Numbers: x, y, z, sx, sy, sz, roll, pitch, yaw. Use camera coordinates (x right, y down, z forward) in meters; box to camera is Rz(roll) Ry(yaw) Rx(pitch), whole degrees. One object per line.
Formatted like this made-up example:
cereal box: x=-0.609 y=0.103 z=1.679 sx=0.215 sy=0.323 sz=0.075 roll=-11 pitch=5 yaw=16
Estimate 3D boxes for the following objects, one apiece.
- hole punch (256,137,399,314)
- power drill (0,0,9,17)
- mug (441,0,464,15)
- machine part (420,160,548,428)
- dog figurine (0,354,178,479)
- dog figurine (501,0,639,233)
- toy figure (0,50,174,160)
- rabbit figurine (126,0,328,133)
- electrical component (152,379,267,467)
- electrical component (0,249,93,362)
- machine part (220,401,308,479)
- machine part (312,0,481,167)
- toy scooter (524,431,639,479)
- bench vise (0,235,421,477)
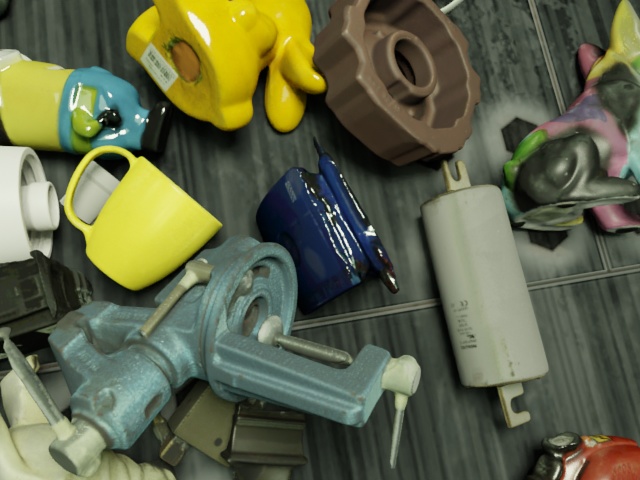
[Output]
hole punch: x=-0.001 y=-0.001 z=0.462 sx=0.092 sy=0.115 sz=0.142 roll=-25 pitch=80 yaw=-3
power drill: x=-0.407 y=-0.304 z=0.510 sx=0.207 sy=0.086 sz=0.232 roll=-20 pitch=82 yaw=-18
mug: x=0.092 y=-0.271 z=0.555 sx=0.107 sy=0.081 sz=0.109 roll=-36 pitch=89 yaw=-2
machine part: x=0.144 y=0.041 z=0.482 sx=0.079 sy=0.079 sz=0.243 roll=-8 pitch=78 yaw=-8
dog figurine: x=-0.208 y=0.206 z=0.395 sx=0.172 sy=0.121 sz=0.190 roll=-43 pitch=96 yaw=6
dog figurine: x=0.265 y=-0.120 z=0.522 sx=0.192 sy=0.108 sz=0.219 roll=3 pitch=72 yaw=-3
toy figure: x=-0.227 y=-0.113 z=0.477 sx=0.180 sy=0.082 sz=0.089 roll=14 pitch=71 yaw=-6
rabbit figurine: x=-0.060 y=-0.184 z=0.494 sx=0.162 sy=0.122 sz=0.173 roll=44 pitch=49 yaw=-5
electrical component: x=-0.092 y=0.141 z=0.453 sx=0.078 sy=0.045 sz=0.102 roll=37 pitch=77 yaw=-26
electrical component: x=-0.255 y=0.060 z=0.416 sx=0.134 sy=0.115 sz=0.058 roll=-17 pitch=77 yaw=-12
machine part: x=-0.050 y=0.204 z=0.429 sx=0.084 sy=0.039 sz=0.139 roll=23 pitch=72 yaw=-38
machine part: x=0.074 y=-0.155 z=0.495 sx=0.179 sy=0.056 sz=0.179 roll=13 pitch=67 yaw=-34
toy scooter: x=0.195 y=0.234 z=0.442 sx=0.135 sy=0.075 sz=0.184 roll=29 pitch=79 yaw=-4
bench vise: x=-0.057 y=0.079 z=0.370 sx=0.241 sy=0.223 sz=0.128 roll=12 pitch=116 yaw=23
